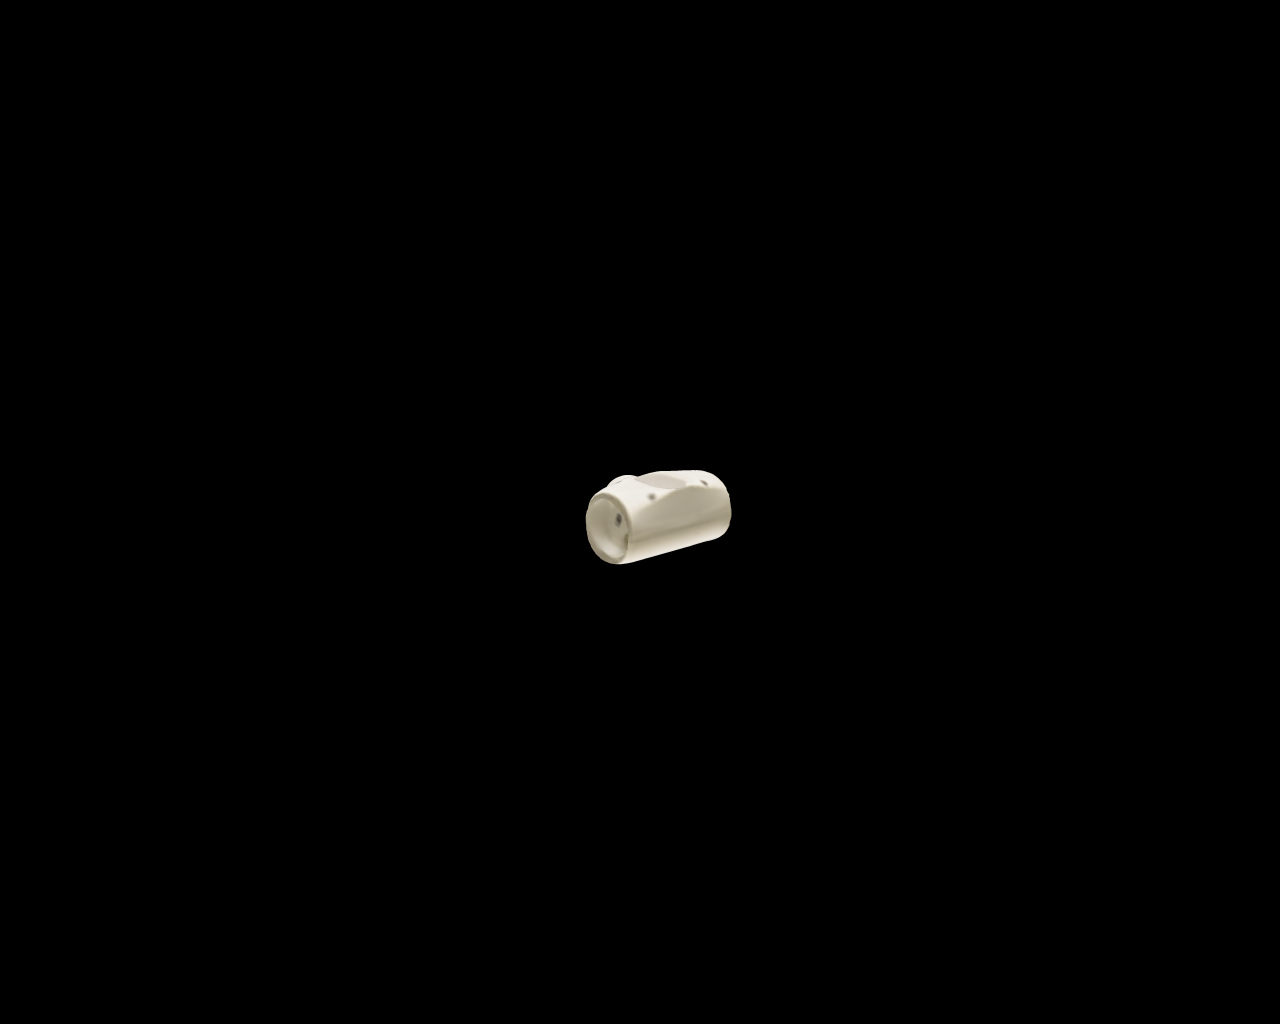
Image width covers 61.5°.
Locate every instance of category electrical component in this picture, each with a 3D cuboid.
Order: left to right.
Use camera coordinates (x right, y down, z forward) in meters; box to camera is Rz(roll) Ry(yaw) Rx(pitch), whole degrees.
[{"bbox_3d":[0.001,-0.003,0.650,0.077,0.043,0.079,-14,22,-36],"label":"electrical component"}]
